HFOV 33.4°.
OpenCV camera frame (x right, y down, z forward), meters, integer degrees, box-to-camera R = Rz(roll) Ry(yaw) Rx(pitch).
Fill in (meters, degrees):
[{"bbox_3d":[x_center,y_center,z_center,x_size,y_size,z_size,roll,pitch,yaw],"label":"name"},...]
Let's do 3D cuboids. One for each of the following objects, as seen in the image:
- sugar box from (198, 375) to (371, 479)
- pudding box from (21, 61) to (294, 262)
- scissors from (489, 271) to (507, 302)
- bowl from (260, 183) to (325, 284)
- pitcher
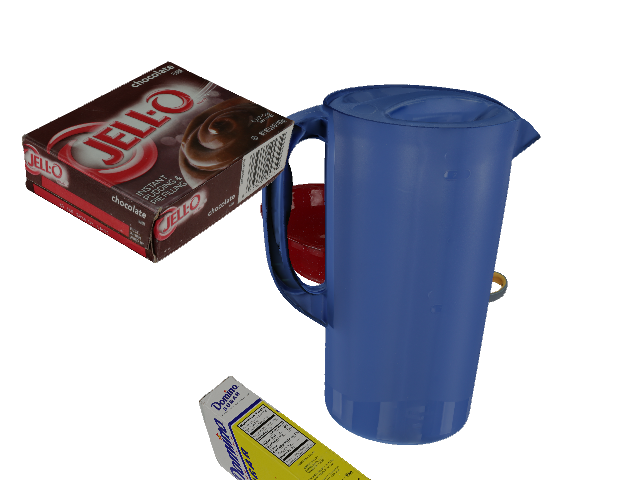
[{"bbox_3d":[-0.026,0.196,0.898,0.176,0.093,0.048,27,52,36],"label":"sugar box"},{"bbox_3d":[-0.082,-0.045,0.554,0.090,0.039,0.113,28,40,22],"label":"pudding box"},{"bbox_3d":[0.133,0.056,1.243,0.201,0.016,0.096,-10,40,-35],"label":"scissors"},{"bbox_3d":[0.020,0.001,1.024,0.162,0.055,0.162,7,24,-3],"label":"bowl"},{"bbox_3d":[0.051,0.016,0.752,0.149,0.243,0.144,16,23,33],"label":"pitcher"}]
